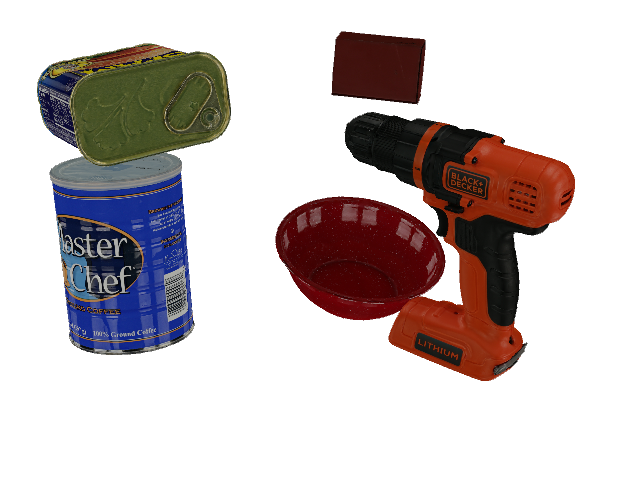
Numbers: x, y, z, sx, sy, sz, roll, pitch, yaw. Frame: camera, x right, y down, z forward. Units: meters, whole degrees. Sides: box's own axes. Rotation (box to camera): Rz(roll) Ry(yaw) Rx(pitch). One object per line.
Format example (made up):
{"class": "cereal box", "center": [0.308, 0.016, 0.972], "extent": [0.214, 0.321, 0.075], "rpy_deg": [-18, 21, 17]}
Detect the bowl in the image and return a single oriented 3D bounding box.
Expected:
{"class": "bowl", "center": [0.035, 0.026, 1.018], "extent": [0.162, 0.055, 0.162], "rpy_deg": [6, 37, -5]}

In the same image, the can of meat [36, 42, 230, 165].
{"class": "can of meat", "center": [-0.121, -0.090, 0.679], "extent": [0.101, 0.057, 0.084], "rpy_deg": [-17, 23, -26]}

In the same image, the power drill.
{"class": "power drill", "center": [0.095, 0.002, 0.812], "extent": [0.185, 0.188, 0.057], "rpy_deg": [21, 36, 32]}

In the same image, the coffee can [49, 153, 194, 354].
{"class": "coffee can", "center": [-0.157, 0.007, 0.856], "extent": [0.103, 0.140, 0.103], "rpy_deg": [-2, 17, 1]}

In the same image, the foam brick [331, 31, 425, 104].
{"class": "foam brick", "center": [0.051, -0.153, 0.941], "extent": [0.078, 0.051, 0.053], "rpy_deg": [7, 18, 7]}
